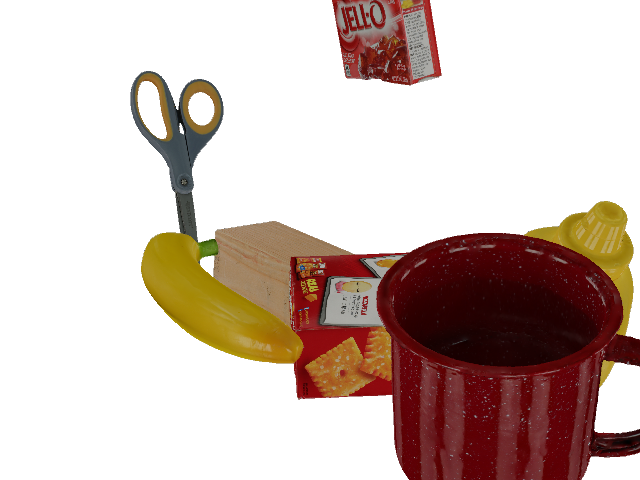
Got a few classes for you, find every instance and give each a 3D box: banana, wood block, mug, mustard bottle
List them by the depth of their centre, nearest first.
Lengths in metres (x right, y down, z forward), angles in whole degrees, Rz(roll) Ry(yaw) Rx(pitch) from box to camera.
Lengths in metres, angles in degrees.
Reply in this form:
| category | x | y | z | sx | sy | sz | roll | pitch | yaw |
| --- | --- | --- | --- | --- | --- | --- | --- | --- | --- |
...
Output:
| category | x | y | z | sx | sy | sz | roll | pitch | yaw |
| --- | --- | --- | --- | --- | --- | --- | --- | --- | --- |
| mug | 0.081 | 0.057 | 0.425 | 0.117 | 0.081 | 0.093 | 6 | 34 | 15 |
| mustard bottle | 0.132 | 0.050 | 0.613 | 0.058 | 0.096 | 0.192 | 2 | -42 | -12 |
| banana | -0.074 | 0.029 | 0.681 | 0.069 | 0.037 | 0.198 | -7 | 23 | -19 |
| wood block | -0.027 | 0.050 | 1.202 | 0.090 | 0.090 | 0.206 | -9 | 21 | -38 |

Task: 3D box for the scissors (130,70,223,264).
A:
| category | x | y | z | sx | sy | sz | roll | pitch | yaw |
| --- | --- | --- | --- | --- | --- | --- | --- | --- | --- |
| scissors | -0.112 | -0.065 | 0.978 | 0.096 | 0.202 | 0.016 | -21 | -3 | -28 |

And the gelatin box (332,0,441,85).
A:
| category | x | y | z | sx | sy | sz | roll | pitch | yaw |
| --- | --- | --- | --- | --- | --- | --- | --- | --- | --- |
| gelatin box | 0.043 | -0.148 | 0.739 | 0.030 | 0.073 | 0.089 | -20 | 21 | -25 |

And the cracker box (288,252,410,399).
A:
| category | x | y | z | sx | sy | sz | roll | pitch | yaw |
| --- | --- | --- | --- | --- | --- | --- | --- | --- | --- |
| cracker box | 0.081 | 0.069 | 0.921 | 0.213 | 0.072 | 0.164 | -2 | 20 | -3 |
